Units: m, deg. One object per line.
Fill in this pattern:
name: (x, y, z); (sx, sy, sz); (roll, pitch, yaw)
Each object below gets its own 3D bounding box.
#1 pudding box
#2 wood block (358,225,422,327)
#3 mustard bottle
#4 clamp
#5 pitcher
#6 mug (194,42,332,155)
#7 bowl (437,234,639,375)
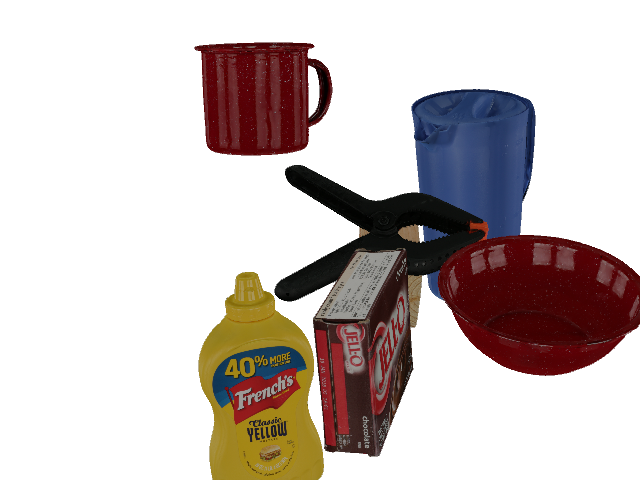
pudding box: (0.029, 0.065, 0.661); (0.039, 0.090, 0.113); (1, 22, 14)
wood block: (0.099, 0.038, 1.574); (0.091, 0.090, 0.206); (4, 25, 1)
mustard bottle: (-0.052, 0.118, 0.893); (0.096, 0.192, 0.058); (-8, 18, -10)
clamp: (0.055, 0.000, 1.036); (0.210, 0.164, 0.036); (7, -38, 7)
pitcher: (0.186, -0.054, 1.268); (0.149, 0.243, 0.145); (-2, 24, 5)
mug: (-0.041, -0.114, 0.842); (0.117, 0.081, 0.093); (-11, 16, -36)
bowl: (0.171, 0.057, 0.836); (0.162, 0.055, 0.162); (0, 30, 0)
